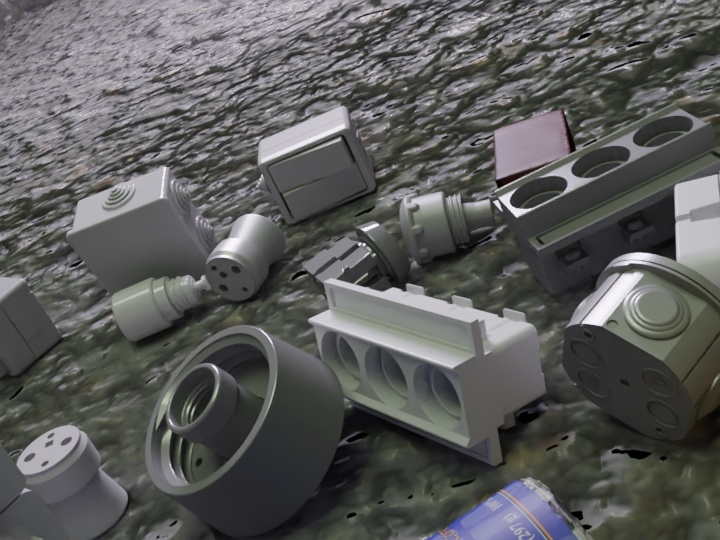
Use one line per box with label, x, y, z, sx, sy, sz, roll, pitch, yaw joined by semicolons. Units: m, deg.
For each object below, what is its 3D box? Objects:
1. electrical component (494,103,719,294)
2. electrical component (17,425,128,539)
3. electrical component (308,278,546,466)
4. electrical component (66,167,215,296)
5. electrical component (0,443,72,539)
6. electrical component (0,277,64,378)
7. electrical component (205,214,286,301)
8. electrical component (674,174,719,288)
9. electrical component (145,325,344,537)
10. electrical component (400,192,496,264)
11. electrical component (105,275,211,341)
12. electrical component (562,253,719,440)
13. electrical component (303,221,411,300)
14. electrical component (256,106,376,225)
electrical component;0.152;-0.040;0.641;0.121;0.063;0.078;-26;27;0
electrical component;-0.169;0.125;0.631;0.045;0.055;0.045;-20;27;11
electrical component;0.036;0.047;0.578;0.063;0.078;0.121;-24;22;-32
electrical component;-0.171;-0.026;0.857;0.100;0.099;0.048;-20;40;12
electrical component;-0.185;0.146;0.502;0.062;0.150;0.089;2;38;44
electrical component;-0.304;0.046;0.880;0.096;0.061;0.061;2;38;43
electrical component;-0.087;-0.009;0.812;0.045;0.045;0.055;-9;32;30
electrical component;0.200;-0.011;0.558;0.059;0.053;0.095;-13;29;23
electrical component;-0.069;0.081;0.576;0.108;0.060;0.108;-28;42;29
electrical component;0.060;-0.033;0.730;0.062;0.048;0.048;-13;29;9
electrical component;-0.150;0.024;0.811;0.078;0.040;0.040;-23;27;7
electrical component;0.137;0.036;0.502;0.051;0.080;0.080;-45;32;-24
electrical component;0.000;0.000;0.722;0.055;0.048;0.066;-39;29;-8
electrical component;-0.042;-0.082;0.883;0.096;0.061;0.061;-22;27;7
